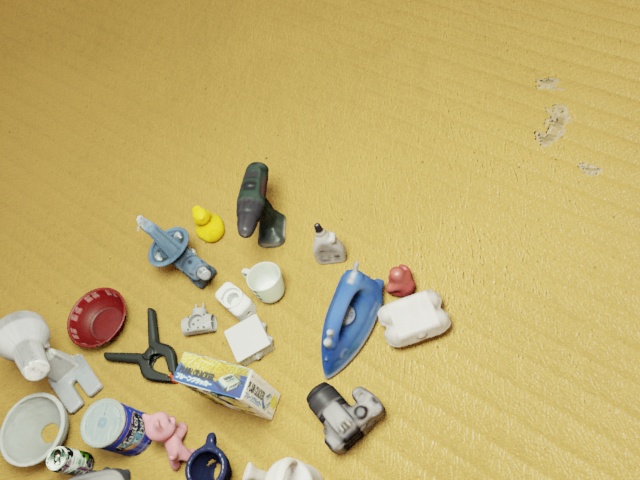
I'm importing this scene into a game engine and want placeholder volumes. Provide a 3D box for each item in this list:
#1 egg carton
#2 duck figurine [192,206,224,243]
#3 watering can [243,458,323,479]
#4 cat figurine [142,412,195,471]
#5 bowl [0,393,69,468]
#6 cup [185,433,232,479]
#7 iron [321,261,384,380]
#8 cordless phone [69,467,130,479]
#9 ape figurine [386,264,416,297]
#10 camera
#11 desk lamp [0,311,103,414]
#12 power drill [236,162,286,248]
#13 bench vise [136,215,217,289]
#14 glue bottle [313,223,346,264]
[{"bbox_3d":[0.211,0.178,1.285,0.150,0.069,0.107,-21,60,2],"label":"egg carton"},{"bbox_3d":[-0.304,-0.048,1.520,0.077,0.086,0.104,-36,60,-6],"label":"duck figurine"},{"bbox_3d":[-0.066,0.481,1.117,0.172,0.194,0.101,-10,61,8],"label":"watering can"},{"bbox_3d":[-0.336,0.431,1.253,0.067,0.118,0.127,-31,60,-4],"label":"cat figurine"},{"bbox_3d":[-0.655,0.450,1.345,0.167,0.075,0.167,-6,61,11],"label":"bowl"},{"bbox_3d":[-0.225,0.476,1.216,0.091,0.095,0.118,-4,62,11],"label":"cup"},{"bbox_3d":[0.053,0.175,1.282,0.118,0.142,0.258,15,67,21],"label":"iron"},{"bbox_3d":[-0.490,0.527,1.200,0.147,0.185,0.094,-18,60,4],"label":"cordless phone"},{"bbox_3d":[0.183,0.090,1.325,0.078,0.092,0.076,-37,60,-7],"label":"ape figurine"},{"bbox_3d":[0.044,0.356,1.212,0.143,0.101,0.136,-41,61,-9],"label":"camera"},{"bbox_3d":[-0.646,0.284,1.351,0.118,0.214,0.202,-44,61,-11],"label":"desk lamp"},{"bbox_3d":[-0.148,-0.067,1.421,0.075,0.209,0.229,-6,61,11],"label":"power drill"},{"bbox_3d":[-0.353,0.017,1.419,0.206,0.220,0.121,14,67,20],"label":"bench vise"},{"bbox_3d":[0.013,0.005,1.365,0.078,0.173,0.037,-5,61,11],"label":"glue bottle"}]
